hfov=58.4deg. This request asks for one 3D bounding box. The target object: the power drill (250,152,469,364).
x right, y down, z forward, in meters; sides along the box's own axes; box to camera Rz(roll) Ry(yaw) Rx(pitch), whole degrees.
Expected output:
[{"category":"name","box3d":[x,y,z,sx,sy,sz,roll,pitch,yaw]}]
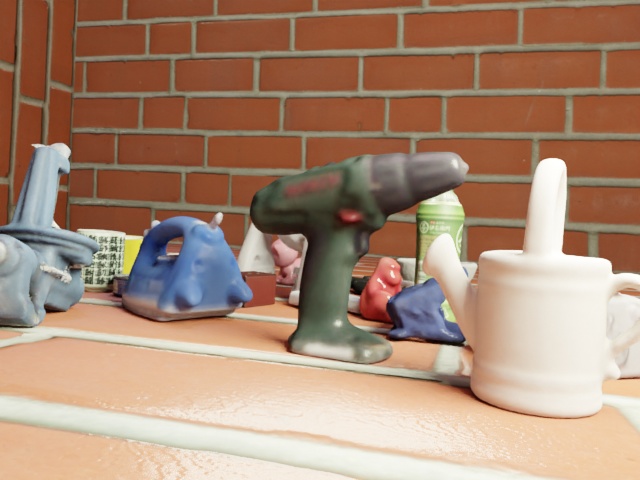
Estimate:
[{"category":"power drill","box3d":[0.032,0.014,0.590,0.228,0.208,0.076,4,1,24]}]

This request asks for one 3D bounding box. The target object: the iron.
[{"category":"iron","box3d":[-0.206,0.030,0.797,0.119,0.141,0.257,2,2,-45]}]

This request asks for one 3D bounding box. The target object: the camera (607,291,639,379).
[{"category":"camera","box3d":[0.236,0.079,0.588,0.143,0.101,0.136,3,1,-18]}]

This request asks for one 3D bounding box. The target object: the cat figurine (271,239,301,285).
[{"category":"cat figurine","box3d":[-0.064,0.040,1.284,0.128,0.118,0.067,2,2,-39]}]

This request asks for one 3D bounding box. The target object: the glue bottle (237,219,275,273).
[{"category":"glue bottle","box3d":[-0.115,0.015,1.036,0.037,0.173,0.078,4,2,43]}]

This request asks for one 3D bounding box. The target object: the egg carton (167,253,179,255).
[{"category":"egg carton","box3d":[-0.221,0.060,1.056,0.107,0.069,0.151,4,1,21]}]

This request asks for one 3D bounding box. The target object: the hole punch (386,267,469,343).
[{"category":"hole punch","box3d":[0.134,0.076,0.710,0.101,0.091,0.109,3,1,12]}]

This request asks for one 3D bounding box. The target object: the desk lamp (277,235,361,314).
[{"category":"desk lamp","box3d":[0.009,0.003,0.936,0.118,0.213,0.202,2,1,-32]}]

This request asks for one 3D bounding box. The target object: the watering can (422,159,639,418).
[{"category":"watering can","box3d":[0.170,0.031,0.461,0.172,0.194,0.101,3,1,8]}]

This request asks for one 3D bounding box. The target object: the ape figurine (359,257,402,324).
[{"category":"ape figurine","box3d":[0.095,0.071,0.831,0.075,0.092,0.078,4,2,42]}]

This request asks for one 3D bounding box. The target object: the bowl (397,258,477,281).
[{"category":"bowl","box3d":[0.243,0.080,1.204,0.167,0.075,0.167,3,1,0]}]

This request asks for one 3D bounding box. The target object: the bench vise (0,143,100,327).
[{"category":"bench vise","box3d":[-0.329,-0.014,0.685,0.122,0.220,0.207,3,1,-18]}]
